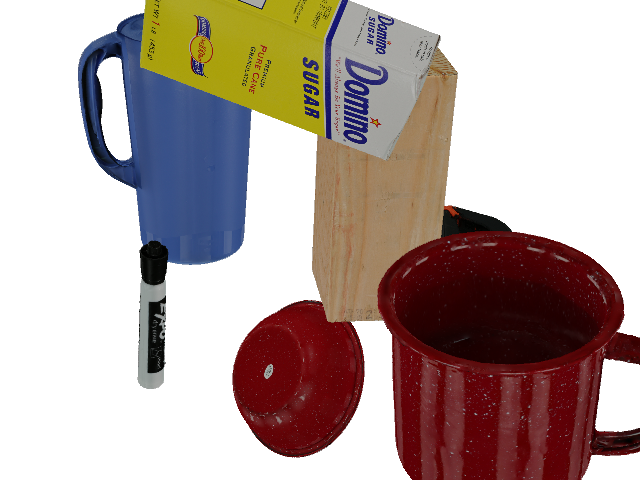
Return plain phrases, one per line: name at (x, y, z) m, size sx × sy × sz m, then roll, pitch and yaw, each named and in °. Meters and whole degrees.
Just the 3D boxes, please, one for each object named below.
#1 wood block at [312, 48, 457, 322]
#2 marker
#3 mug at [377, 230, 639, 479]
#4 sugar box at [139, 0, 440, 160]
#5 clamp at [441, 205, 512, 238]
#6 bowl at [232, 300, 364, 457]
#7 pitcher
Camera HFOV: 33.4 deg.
wood block at (0.046, -0.047, 0.844) m, size 0.090 × 0.206 × 0.091 m, roll -1°, pitch 28°, yaw -8°
marker at (-0.115, 0.052, 0.732) m, size 0.020 × 0.121 × 0.020 m, roll 5°, pitch 35°, yaw -4°
mug at (0.082, 0.056, 0.425) m, size 0.117 × 0.081 × 0.093 m, roll 7°, pitch 34°, yaw 16°
sugar box at (-0.023, -0.118, 0.672) m, size 0.176 × 0.048 × 0.093 m, roll 22°, pitch -31°, yaw 1°
clamp at (0.185, 0.020, 1.066) m, size 0.120 × 0.039 × 0.171 m, roll -11°, pitch 45°, yaw -22°
bowl at (-0.036, 0.134, 1.070) m, size 0.162 × 0.162 × 0.055 m, roll 0°, pitch -14°, yaw 39°
pitcher at (-0.141, -0.102, 1.066) m, size 0.149 × 0.243 × 0.144 m, roll 13°, pitch 28°, yaw 21°
